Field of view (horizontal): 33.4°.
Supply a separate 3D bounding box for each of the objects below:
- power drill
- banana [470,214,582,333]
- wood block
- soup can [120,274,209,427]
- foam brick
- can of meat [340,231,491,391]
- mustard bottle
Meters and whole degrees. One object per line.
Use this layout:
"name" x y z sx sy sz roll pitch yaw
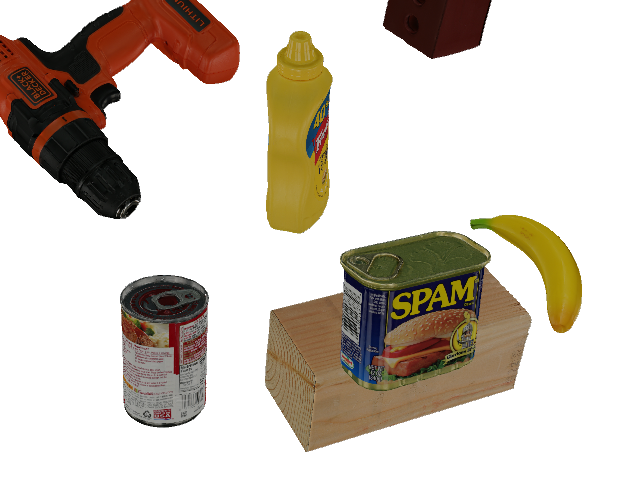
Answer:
"power drill" -0.154 -0.120 0.831 0.187 0.184 0.057 -37 -15 -31
"banana" 0.230 0.025 1.116 0.069 0.037 0.198 -30 38 -1
"wood block" 0.065 0.095 0.922 0.205 0.090 0.091 -12 40 -23
"soup can" -0.123 0.088 0.844 0.068 0.102 0.068 3 28 -2
"foam brick" 0.084 -0.173 0.728 0.051 0.078 0.053 -24 51 -35
"can of meat" 0.063 0.048 0.733 0.101 0.084 0.058 -12 28 -28
"mustard bottle" -0.020 -0.106 0.982 0.058 0.192 0.096 12 43 11
